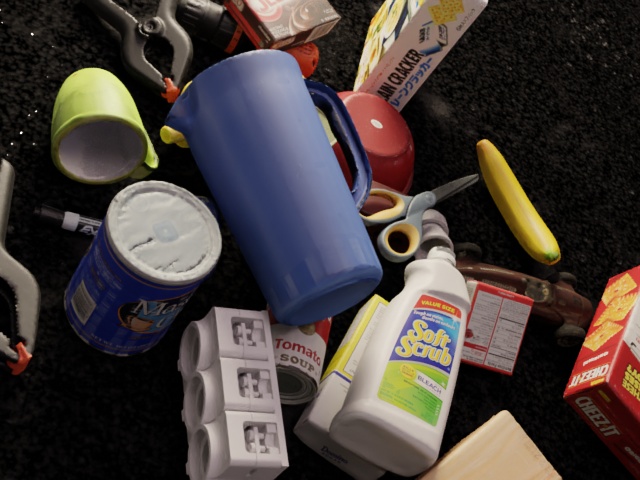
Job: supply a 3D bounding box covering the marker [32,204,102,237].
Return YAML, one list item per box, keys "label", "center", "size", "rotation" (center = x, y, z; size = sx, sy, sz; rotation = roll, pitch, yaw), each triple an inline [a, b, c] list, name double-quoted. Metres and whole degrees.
- label: "marker"
  center: [-0.217, -0.012, 1.032]
  size: [0.121, 0.020, 0.020]
  rotation: [15, 52, -21]

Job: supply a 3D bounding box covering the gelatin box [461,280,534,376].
- label: "gelatin box"
  center: [0.183, 0.095, 1.158]
  size: [0.073, 0.030, 0.089]
  rotation: [17, 89, -19]

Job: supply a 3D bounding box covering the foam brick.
- label: "foam brick"
  center: [0.068, -0.024, 1.188]
  size: [0.078, 0.053, 0.051]
  rotation: [21, 50, -16]

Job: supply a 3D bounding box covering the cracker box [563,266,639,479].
- label: "cracker box"
  center: [0.376, 0.155, 1.216]
  size: [0.164, 0.072, 0.213]
  rotation: [47, 46, -11]

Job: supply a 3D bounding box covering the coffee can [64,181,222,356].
- label: "coffee can"
  center: [-0.161, 0.028, 0.954]
  size: [0.102, 0.141, 0.103]
  rotation: [16, 52, -21]

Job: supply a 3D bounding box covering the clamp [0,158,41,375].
- label: "clamp"
  center: [-0.317, 0.026, 0.935]
  size: [0.164, 0.036, 0.210]
  rotation: [-13, 66, -35]

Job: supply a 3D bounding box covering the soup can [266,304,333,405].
- label: "soup can"
  center: [-0.026, 0.099, 1.034]
  size: [0.068, 0.069, 0.102]
  rotation: [25, 50, -14]

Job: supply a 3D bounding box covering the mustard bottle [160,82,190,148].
- label: "mustard bottle"
  center: [-0.098, -0.144, 1.171]
  size: [0.096, 0.058, 0.191]
  rotation: [45, 47, 17]

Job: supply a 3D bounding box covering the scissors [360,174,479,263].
- label: "scissors"
  center: [0.119, -0.026, 1.172]
  size: [0.201, 0.016, 0.096]
  rotation: [-7, 65, -34]

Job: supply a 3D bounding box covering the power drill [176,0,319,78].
- label: "power drill"
  center: [-0.083, -0.293, 1.291]
  size: [0.184, 0.057, 0.187]
  rotation: [21, 52, -20]

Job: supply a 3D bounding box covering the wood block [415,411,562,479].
- label: "wood block"
  center: [0.119, 0.257, 0.992]
  size: [0.205, 0.091, 0.090]
  rotation: [-28, 75, -40]

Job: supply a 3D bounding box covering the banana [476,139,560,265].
- label: "banana"
  center: [0.245, -0.037, 1.296]
  size: [0.037, 0.069, 0.198]
  rotation: [-21, 55, -9]

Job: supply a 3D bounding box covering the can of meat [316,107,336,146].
- label: "can of meat"
  center: [-0.034, -0.088, 1.152]
  size: [0.057, 0.084, 0.102]
  rotation: [41, 47, 1]

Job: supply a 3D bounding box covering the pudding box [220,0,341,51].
- label: "pudding box"
  center: [-0.045, -0.266, 1.231]
  size: [0.113, 0.039, 0.090]
  rotation: [-28, 78, -42]

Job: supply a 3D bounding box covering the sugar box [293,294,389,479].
- label: "sugar box"
  center: [0.050, 0.147, 1.061]
  size: [0.093, 0.048, 0.176]
  rotation: [37, 51, -4]

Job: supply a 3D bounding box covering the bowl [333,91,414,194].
- label: "bowl"
  center: [0.052, -0.119, 1.246]
  size: [0.162, 0.055, 0.162]
  rotation: [16, 51, -21]

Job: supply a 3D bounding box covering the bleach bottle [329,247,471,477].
- label: "bleach bottle"
  center: [0.090, 0.100, 1.043]
  size: [0.102, 0.068, 0.250]
  rotation: [30, 48, -11]

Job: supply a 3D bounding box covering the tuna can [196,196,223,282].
- label: "tuna can"
  center: [-0.126, -0.001, 1.034]
  size: [0.033, 0.086, 0.086]
  rotation: [4, 56, -31]

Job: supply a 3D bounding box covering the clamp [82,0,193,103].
- label: "clamp"
  center: [-0.198, -0.230, 1.179]
  size: [0.120, 0.039, 0.171]
  rotation: [-12, 69, -1]

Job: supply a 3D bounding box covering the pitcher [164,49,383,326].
- label: "pitcher"
  center: [-0.027, -0.049, 1.008]
  size: [0.243, 0.149, 0.145]
  rotation: [65, 11, 18]
